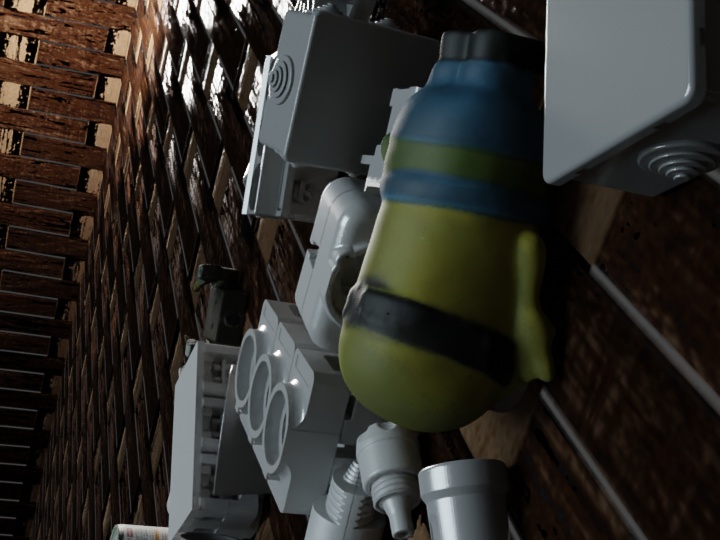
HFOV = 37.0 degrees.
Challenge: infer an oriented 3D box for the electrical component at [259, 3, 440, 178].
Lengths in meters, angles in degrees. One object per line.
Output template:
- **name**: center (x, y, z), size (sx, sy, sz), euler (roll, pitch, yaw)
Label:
- **electrical component**: center (-0.008, -0.107, 0.653), size (0.048, 0.100, 0.099), euler (31, 111, 57)

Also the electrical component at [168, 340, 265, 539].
- **electrical component**: center (-0.120, 0.149, 0.910), size (0.089, 0.062, 0.150), euler (124, 149, -51)

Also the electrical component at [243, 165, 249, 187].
- **electrical component**: center (-0.076, -0.101, 0.935), size (0.044, 0.044, 0.065), euler (131, 148, -57)

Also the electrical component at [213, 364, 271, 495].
- **electrical component**: center (-0.085, 0.123, 0.819), size (0.099, 0.064, 0.099), euler (-171, 90, -71)

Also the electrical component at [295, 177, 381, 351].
- **electrical component**: center (0.000, 0.000, 0.646), size (0.059, 0.054, 0.095), euler (-120, 43, -62)

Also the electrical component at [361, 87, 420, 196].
- **electrical component**: center (0.035, -0.068, 0.596), size (0.081, 0.042, 0.063), euler (-159, 82, -70)

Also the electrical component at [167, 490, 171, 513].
- **electrical component**: center (-0.148, 0.211, 0.992), size (0.079, 0.043, 0.077), euler (-104, 29, -49)

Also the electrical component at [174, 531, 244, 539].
- **electrical component**: center (-0.103, 0.235, 0.779), size (0.150, 0.089, 0.061), euler (172, 106, -70)

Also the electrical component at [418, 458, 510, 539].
- **electrical component**: center (0.048, 0.111, 0.479), size (0.040, 0.040, 0.046), euler (134, 134, -59)

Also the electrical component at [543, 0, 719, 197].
- **electrical component**: center (0.108, -0.079, 0.378), size (0.100, 0.048, 0.099), euler (147, 130, -65)

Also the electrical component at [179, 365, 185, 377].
- **electrical component**: center (-0.157, 0.134, 1.058), size (0.081, 0.042, 0.063), euler (-110, 33, -56)

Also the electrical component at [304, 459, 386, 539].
- **electrical component**: center (-0.008, 0.147, 0.616), size (0.043, 0.043, 0.081), euler (-137, 58, -68)

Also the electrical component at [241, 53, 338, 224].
- **electrical component**: center (-0.045, -0.097, 0.805), size (0.079, 0.063, 0.121), euler (-174, 93, -71)

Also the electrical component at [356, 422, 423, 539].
- **electrical component**: center (0.018, 0.113, 0.572), size (0.035, 0.035, 0.061), euler (118, 151, -43)

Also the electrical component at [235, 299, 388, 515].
- **electrical component**: center (-0.036, 0.085, 0.697), size (0.150, 0.062, 0.089), euler (-135, 57, -67)
